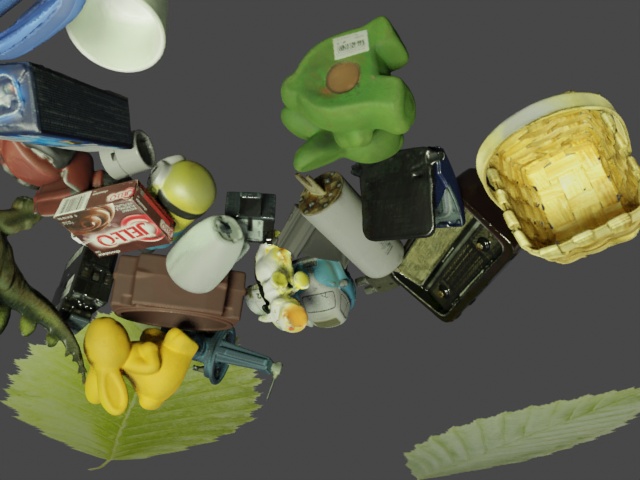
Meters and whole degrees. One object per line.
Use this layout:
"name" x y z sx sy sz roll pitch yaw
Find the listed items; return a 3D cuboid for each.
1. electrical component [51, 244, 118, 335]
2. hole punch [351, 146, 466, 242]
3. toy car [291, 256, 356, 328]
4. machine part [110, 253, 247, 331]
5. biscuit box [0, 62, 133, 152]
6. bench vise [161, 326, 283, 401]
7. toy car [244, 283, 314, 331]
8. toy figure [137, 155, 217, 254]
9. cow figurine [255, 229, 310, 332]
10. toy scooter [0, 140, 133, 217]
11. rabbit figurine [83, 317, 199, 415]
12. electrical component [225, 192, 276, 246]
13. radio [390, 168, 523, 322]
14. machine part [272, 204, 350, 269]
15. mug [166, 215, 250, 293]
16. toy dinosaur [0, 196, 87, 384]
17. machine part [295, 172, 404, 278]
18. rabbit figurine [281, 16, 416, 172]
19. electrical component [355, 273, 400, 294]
"electrical component" -0.377 0.078 0.853 0.058 0.134 0.115 26 138 -31
"hole punch" 0.119 -0.059 0.695 0.092 0.115 0.142 -5 -179 -44
"toy car" 0.006 0.099 0.928 0.109 0.103 0.161 -10 142 14
"machine part" -0.229 0.092 0.873 0.201 0.087 0.201 11 162 -14
"biscuit box" -0.257 -0.126 0.537 0.059 0.062 0.202 -3 -175 3
"bench vise" -0.193 0.222 1.059 0.241 0.129 0.223 13 153 9
"toy car" -0.070 0.121 0.977 0.074 0.056 0.201 -13 153 15
"toy figure" -0.206 -0.044 0.735 0.089 0.082 0.180 20 137 -23
"cow figurine" -0.066 0.076 0.835 0.068 0.167 0.098 14 140 -30
"toy scooter" -0.342 -0.082 0.683 0.135 0.075 0.183 -16 147 19
"rabbit figurine" -0.312 0.193 0.866 0.122 0.162 0.173 7 151 42
"electrical component" -0.101 -0.041 0.771 0.075 0.048 0.119 0 144 -3
"radio" 0.202 0.017 0.789 0.073 0.131 0.229 -35 161 -31
"machine part" -0.002 -0.002 0.815 0.138 0.039 0.084 24 97 -38
"mug" -0.143 0.015 0.748 0.109 0.081 0.107 1 147 -42
"toy dinosaur" -0.457 0.017 0.685 0.105 0.199 0.470 -20 131 28
"machine part" 0.048 -0.018 0.770 0.079 0.079 0.243 -24 131 28
"rabbit figurine" 0.038 -0.129 0.599 0.159 0.121 0.170 -19 156 13
"electrical component" 0.113 0.070 0.959 0.094 0.021 0.063 -22 140 25
